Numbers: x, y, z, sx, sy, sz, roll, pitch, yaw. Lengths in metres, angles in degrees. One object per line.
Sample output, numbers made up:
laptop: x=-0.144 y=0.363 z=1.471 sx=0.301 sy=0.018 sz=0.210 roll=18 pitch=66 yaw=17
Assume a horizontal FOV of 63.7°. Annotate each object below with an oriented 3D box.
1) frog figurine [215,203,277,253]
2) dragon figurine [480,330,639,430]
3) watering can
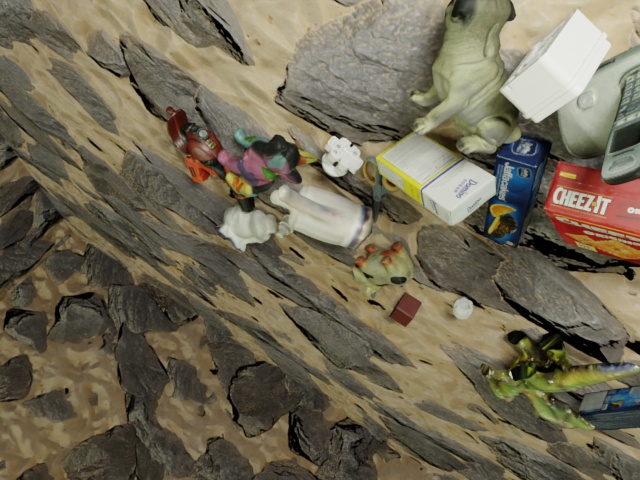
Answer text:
frog figurine: x=-0.195 y=-0.049 z=1.457 sx=0.158 sy=0.125 sz=0.136 roll=-28 pitch=107 yaw=22
dragon figurine: x=0.511 y=0.321 z=1.108 sx=0.240 sy=0.124 sz=0.409 roll=49 pitch=154 yaw=-21
watering can: x=0.003 y=-0.053 z=1.050 sx=0.224 sy=0.104 sz=0.348 roll=20 pitch=180 yaw=-4
